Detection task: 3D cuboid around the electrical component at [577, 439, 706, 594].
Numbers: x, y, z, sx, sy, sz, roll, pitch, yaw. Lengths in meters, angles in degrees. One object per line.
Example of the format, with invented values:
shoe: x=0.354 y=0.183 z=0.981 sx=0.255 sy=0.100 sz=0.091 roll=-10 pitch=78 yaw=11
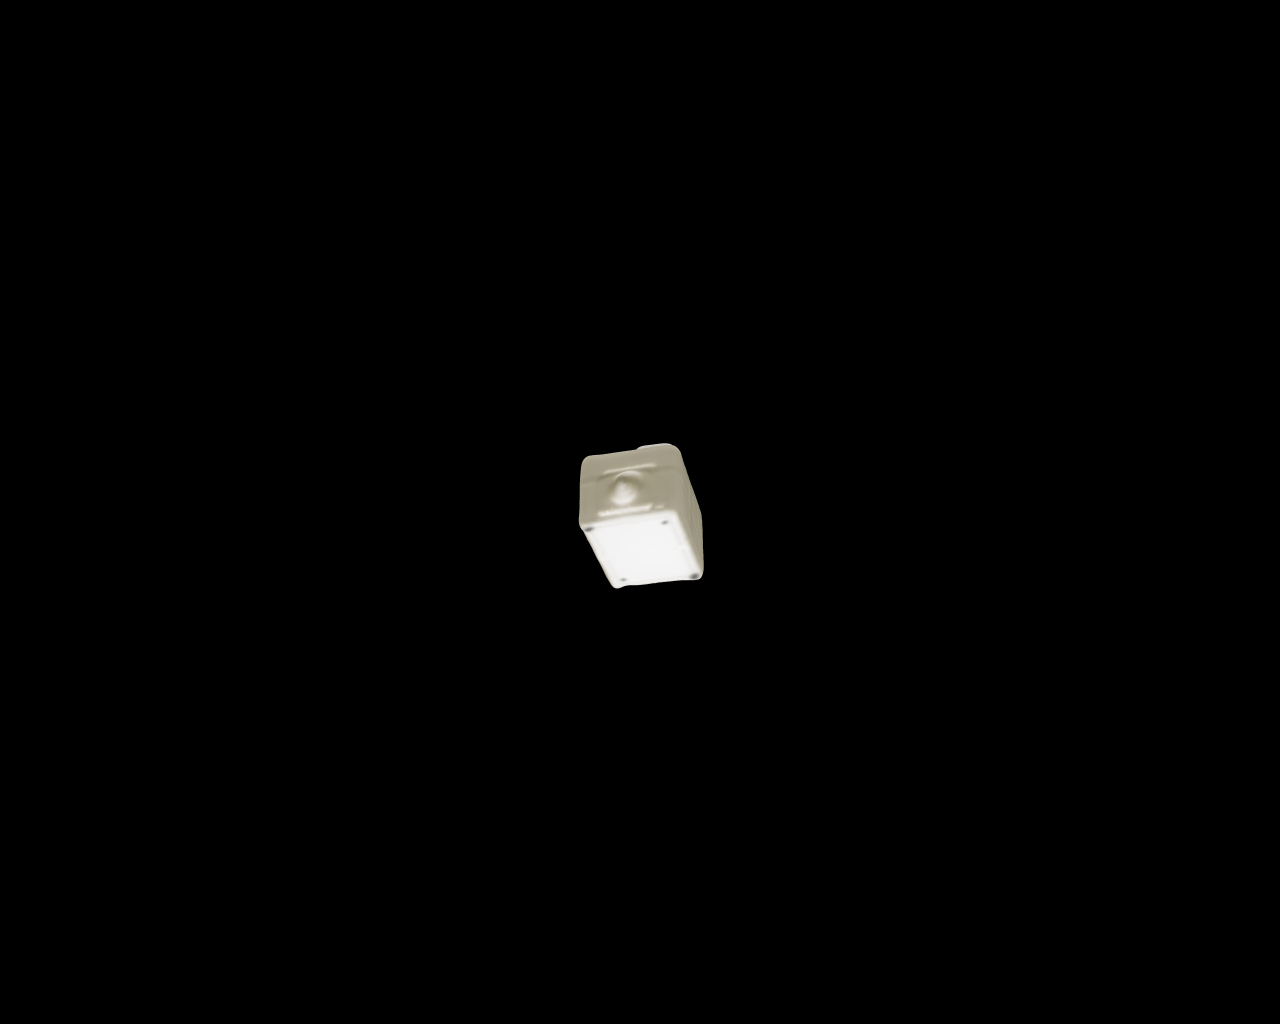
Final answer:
electrical component: x=0.001 y=-0.003 z=0.650 sx=0.062 sy=0.061 sz=0.096 roll=-8 pitch=-35 yaw=11
